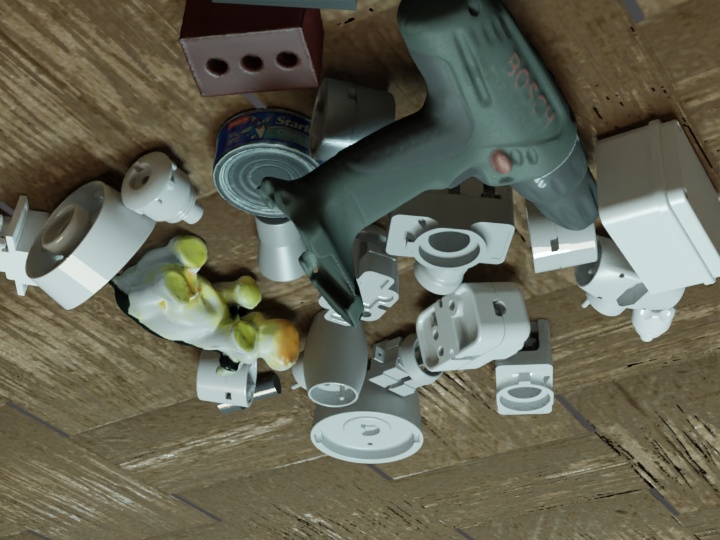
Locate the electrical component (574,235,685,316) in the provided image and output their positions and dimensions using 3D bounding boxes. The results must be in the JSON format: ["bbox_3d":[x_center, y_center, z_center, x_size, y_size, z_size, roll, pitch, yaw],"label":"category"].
[{"bbox_3d":[0.209,0.011,0.870,0.077,0.043,0.079,14,143,-15],"label":"electrical component"}]

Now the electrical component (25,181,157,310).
[{"bbox_3d":[-0.204,-0.017,0.817,0.099,0.099,0.064,-25,130,33],"label":"electrical component"}]

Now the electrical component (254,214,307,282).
[{"bbox_3d":[-0.062,-0.028,0.838,0.044,0.044,0.065,0,140,4],"label":"electrical component"}]

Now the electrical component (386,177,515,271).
[{"bbox_3d":[0.066,-0.037,0.801,0.089,0.055,0.050,5,144,-3],"label":"electrical component"}]

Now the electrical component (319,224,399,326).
[{"bbox_3d":[0.000,0.000,0.857,0.058,0.057,0.078,18,142,-21],"label":"electrical component"}]

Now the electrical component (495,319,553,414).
[{"bbox_3d":[0.149,0.093,0.977,0.050,0.055,0.089,-3,144,8],"label":"electrical component"}]

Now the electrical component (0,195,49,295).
[{"bbox_3d":[-0.284,-0.021,0.861,0.064,0.042,0.081,8,143,-5],"label":"electrical component"}]

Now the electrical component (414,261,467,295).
[{"bbox_3d":[0.070,-0.009,0.856,0.040,0.040,0.046,16,137,-17],"label":"electrical component"}]

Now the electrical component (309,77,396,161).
[{"bbox_3d":[-0.005,-0.098,0.724,0.047,0.055,0.055,8,144,-13],"label":"electrical component"}]

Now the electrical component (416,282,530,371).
[{"bbox_3d":[0.097,0.048,0.904,0.059,0.053,0.095,-1,159,-28],"label":"electrical component"}]

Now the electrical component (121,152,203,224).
[{"bbox_3d":[-0.143,-0.055,0.802,0.048,0.048,0.062,-19,146,27],"label":"electrical component"}]

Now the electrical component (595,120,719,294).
[{"bbox_3d":[0.216,-0.043,0.764,0.057,0.078,0.113,-16,141,29],"label":"electrical component"}]

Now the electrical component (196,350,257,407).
[{"bbox_3d":[-0.125,0.099,1.007,0.047,0.055,0.055,5,145,5],"label":"electrical component"}]

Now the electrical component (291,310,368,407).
[{"bbox_3d":[-0.034,0.084,0.959,0.043,0.077,0.079,31,136,-33],"label":"electrical component"}]

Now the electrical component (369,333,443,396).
[{"bbox_3d":[0.045,0.085,0.984,0.066,0.048,0.055,28,145,-31],"label":"electrical component"}]

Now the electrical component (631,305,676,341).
[{"bbox_3d":[0.248,0.041,0.917,0.035,0.035,0.061,-1,147,6],"label":"electrical component"}]

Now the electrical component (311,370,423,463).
[{"bbox_3d":[0.008,0.137,1.044,0.108,0.060,0.108,2,144,1],"label":"electrical component"}]

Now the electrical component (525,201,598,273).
[{"bbox_3d":[0.152,-0.028,0.811,0.047,0.055,0.055,-8,143,9],"label":"electrical component"}]
